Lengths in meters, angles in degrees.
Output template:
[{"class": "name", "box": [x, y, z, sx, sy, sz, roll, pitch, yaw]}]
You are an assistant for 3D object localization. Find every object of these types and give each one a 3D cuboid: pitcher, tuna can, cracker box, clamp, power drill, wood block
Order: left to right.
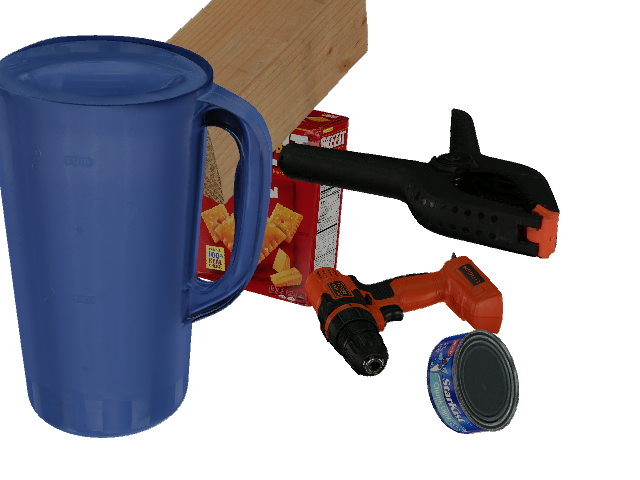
[{"class": "pitcher", "box": [-0.126, 0.002, 0.675, 0.144, 0.243, 0.149, -13, 31, -30]}, {"class": "wood block", "box": [-0.055, -0.140, 0.861, 0.091, 0.205, 0.090, 27, -31, 24]}, {"class": "cracker box", "box": [-0.062, -0.046, 1.218, 0.164, 0.214, 0.072, 15, 23, 26]}, {"class": "power drill", "box": [0.091, 0.074, 1.115, 0.187, 0.057, 0.184, -6, 28, -15]}, {"class": "clamp", "box": [0.077, -0.039, 0.720, 0.164, 0.036, 0.210, -12, 28, -20]}, {"class": "tuna can", "box": [0.129, 0.120, 0.906, 0.085, 0.086, 0.034, 0, -13, -44]}]
